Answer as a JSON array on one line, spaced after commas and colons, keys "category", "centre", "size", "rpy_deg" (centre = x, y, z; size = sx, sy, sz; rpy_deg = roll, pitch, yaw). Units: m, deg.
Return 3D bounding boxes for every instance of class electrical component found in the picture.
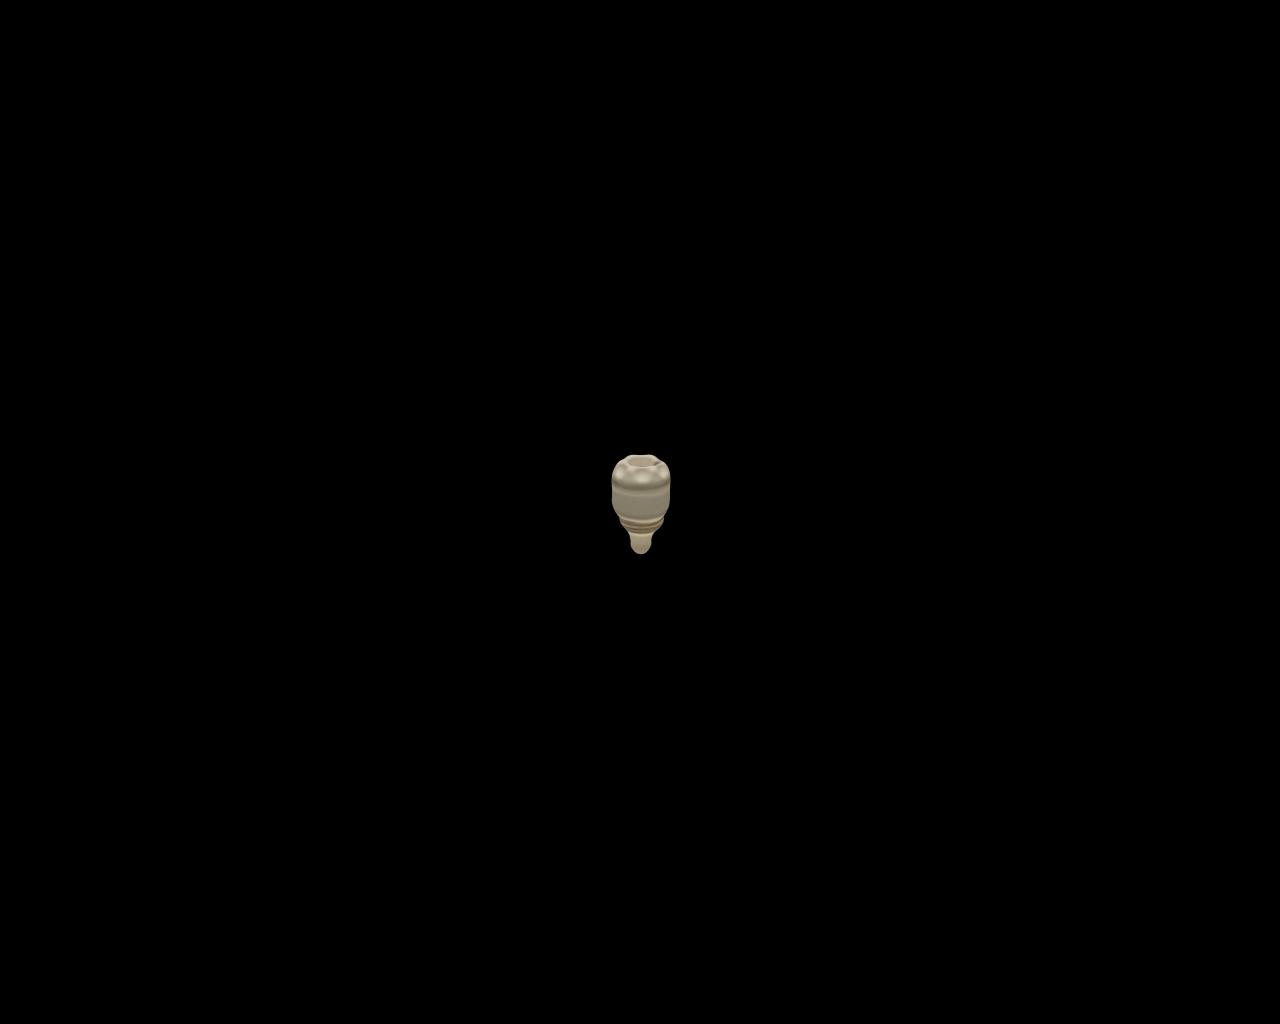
[{"category": "electrical component", "centre": [0.001, -0.003, 0.650], "size": [0.035, 0.061, 0.035], "rpy_deg": [0, 22, 0]}]
